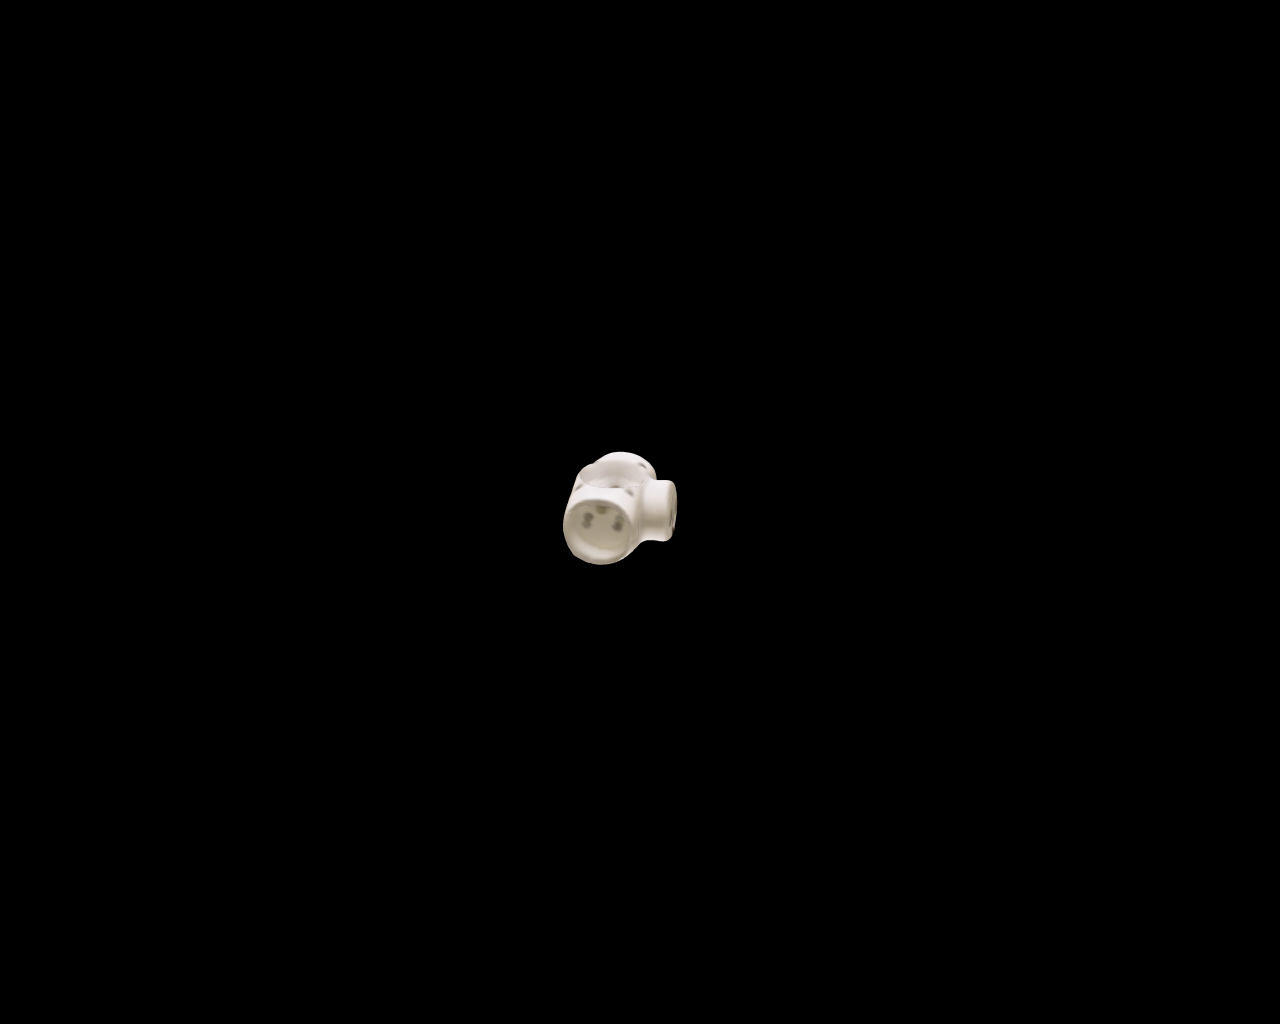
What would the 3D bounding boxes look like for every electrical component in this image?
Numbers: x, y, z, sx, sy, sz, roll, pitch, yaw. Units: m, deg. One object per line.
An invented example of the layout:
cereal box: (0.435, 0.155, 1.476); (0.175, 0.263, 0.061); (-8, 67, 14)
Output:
electrical component: (0.001, -0.003, 0.650); (0.079, 0.044, 0.077); (5, 25, 10)
